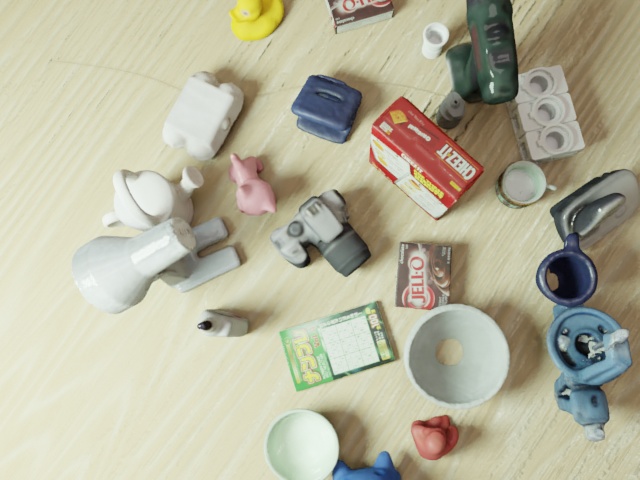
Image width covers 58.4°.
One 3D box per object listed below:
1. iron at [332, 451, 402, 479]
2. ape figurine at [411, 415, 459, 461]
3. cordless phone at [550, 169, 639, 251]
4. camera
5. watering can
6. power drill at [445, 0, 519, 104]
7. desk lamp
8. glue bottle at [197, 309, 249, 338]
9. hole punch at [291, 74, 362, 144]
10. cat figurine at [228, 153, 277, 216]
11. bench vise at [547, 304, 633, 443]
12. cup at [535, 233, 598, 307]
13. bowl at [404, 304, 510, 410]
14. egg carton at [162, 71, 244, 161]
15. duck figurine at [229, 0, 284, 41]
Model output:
[{"bbox_3d":[0.088,0.474,0.883,0.118,0.141,0.258,-12,83,2],"label":"iron"},{"bbox_3d":[0.183,0.320,0.919,0.077,0.092,0.076,25,86,6],"label":"ape figurine"},{"bbox_3d":[0.455,-0.055,0.899,0.147,0.185,0.094,-38,83,-1],"label":"cordless phone"},{"bbox_3d":[0.009,0.003,0.959,0.143,0.101,0.137,-40,83,-2],"label":"camera"},{"bbox_3d":[-0.276,-0.068,0.935,0.101,0.194,0.173,43,88,7],"label":"watering can"},{"bbox_3d":[0.260,-0.318,0.926,0.075,0.208,0.230,-11,83,2],"label":"power drill"},{"bbox_3d":[-0.255,0.028,0.914,0.203,0.213,0.118,-26,83,0],"label":"desk lamp"},{"bbox_3d":[-0.166,0.136,0.917,0.078,0.173,0.037,12,84,5],"label":"glue bottle"},{"bbox_3d":[0.011,-0.235,0.989,0.108,0.091,0.101,21,85,5],"label":"hole punch"},{"bbox_3d":[-0.117,-0.090,0.967,0.067,0.118,0.128,-26,83,0],"label":"cat figurine"},{"bbox_3d":[0.422,0.193,0.856,0.121,0.220,0.207,-21,83,1],"label":"bench vise"},{"bbox_3d":[0.392,0.050,0.936,0.091,0.095,0.118,10,84,4],"label":"cup"},{"bbox_3d":[0.220,0.188,0.940,0.167,0.075,0.167,0,84,3],"label":"bowl"},{"bbox_3d":[-0.205,-0.218,1.010,0.107,0.069,0.150,26,86,6],"label":"egg carton"},{"bbox_3d":[-0.116,-0.411,1.018,0.104,0.086,0.077,-31,83,0],"label":"duck figurine"}]
